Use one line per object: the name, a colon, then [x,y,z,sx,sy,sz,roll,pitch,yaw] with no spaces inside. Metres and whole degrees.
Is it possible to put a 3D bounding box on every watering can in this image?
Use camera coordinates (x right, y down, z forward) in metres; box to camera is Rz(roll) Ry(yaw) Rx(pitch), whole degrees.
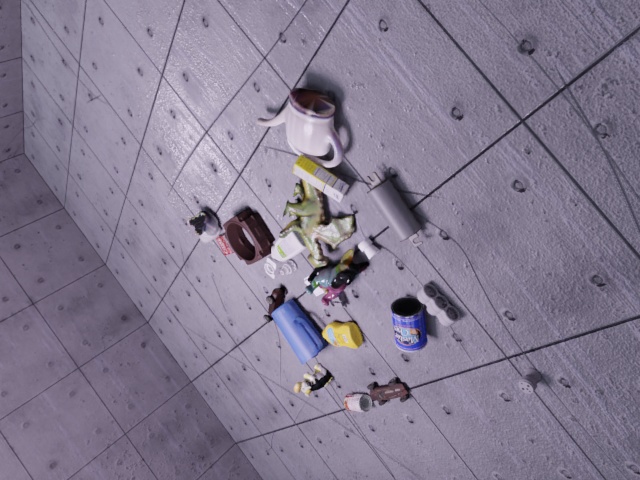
watering can: [-0.064,-0.349,1.522,0.351,0.105,0.219,35,141,24]

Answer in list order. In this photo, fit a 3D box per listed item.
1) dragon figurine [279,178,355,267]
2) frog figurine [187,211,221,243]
dragon figurine: [0.005,-0.084,1.670,0.243,0.124,0.402,22,118,11]
frog figurine: [-0.485,-0.051,2.238,0.138,0.124,0.157,20,167,27]
